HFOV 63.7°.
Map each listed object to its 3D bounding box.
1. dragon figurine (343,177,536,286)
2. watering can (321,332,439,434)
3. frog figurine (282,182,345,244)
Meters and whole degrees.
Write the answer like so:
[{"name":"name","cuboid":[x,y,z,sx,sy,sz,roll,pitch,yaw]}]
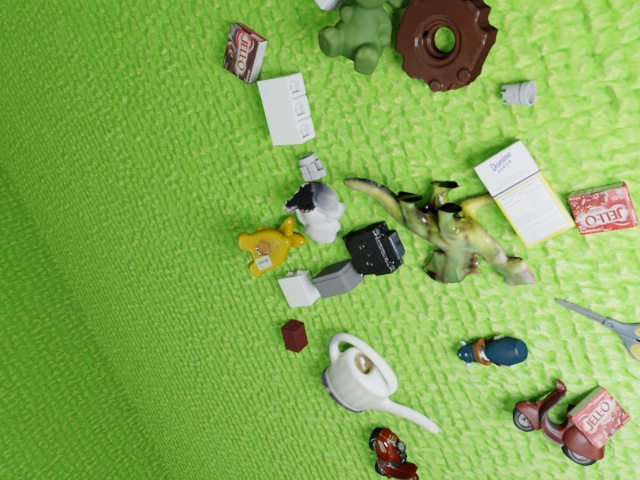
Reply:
[{"name":"dragon figurine","cuboid":[0.236,-0.001,1.053,0.412,0.124,0.237,17,132,36]},{"name":"watering can","cuboid":[0.135,0.396,1.355,0.350,0.105,0.220,48,136,9]},{"name":"frog figurine","cuboid":[0.004,-0.062,1.238,0.136,0.125,0.157,-13,141,36]}]
